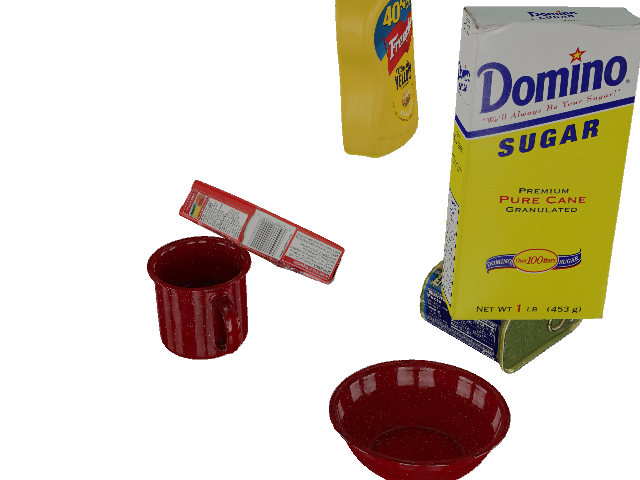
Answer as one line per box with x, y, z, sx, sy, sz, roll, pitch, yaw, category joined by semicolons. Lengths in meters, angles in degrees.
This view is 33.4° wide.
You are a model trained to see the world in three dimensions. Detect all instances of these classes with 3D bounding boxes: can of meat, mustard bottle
0.137;0.042;0.796;0.101;0.057;0.084;-27;40;-34;can of meat
0.047;-0.174;0.911;0.058;0.192;0.096;11;34;27;mustard bottle

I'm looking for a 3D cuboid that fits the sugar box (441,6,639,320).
0.122;-0.041;0.603;0.093;0.176;0.048;-1;27;-4;sugar box

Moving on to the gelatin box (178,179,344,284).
-0.038;-0.005;0.713;0.089;0.030;0.073;26;0;-43;gelatin box

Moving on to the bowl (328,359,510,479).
0.088;0.173;0.963;0.162;0.055;0.162;0;27;0;bowl

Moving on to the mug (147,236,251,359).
-0.101;0.059;0.959;0.093;0.081;0.117;-18;35;-27;mug
